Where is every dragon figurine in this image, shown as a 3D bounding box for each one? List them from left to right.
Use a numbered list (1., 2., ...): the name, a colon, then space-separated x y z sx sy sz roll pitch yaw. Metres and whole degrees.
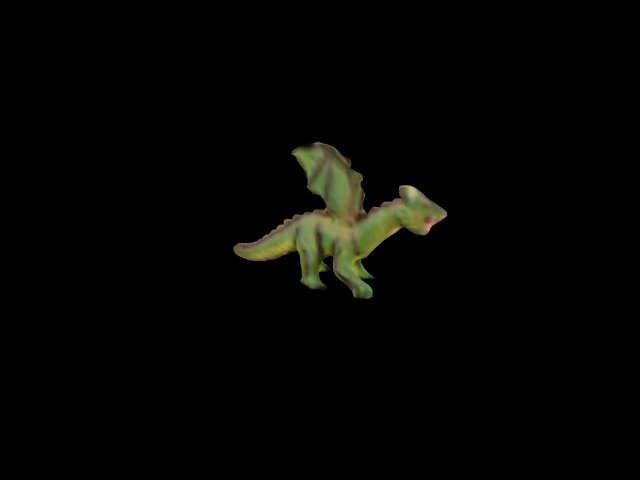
1. dragon figurine: 0.003 -0.043 0.850 0.411 0.239 0.123 11 20 29
